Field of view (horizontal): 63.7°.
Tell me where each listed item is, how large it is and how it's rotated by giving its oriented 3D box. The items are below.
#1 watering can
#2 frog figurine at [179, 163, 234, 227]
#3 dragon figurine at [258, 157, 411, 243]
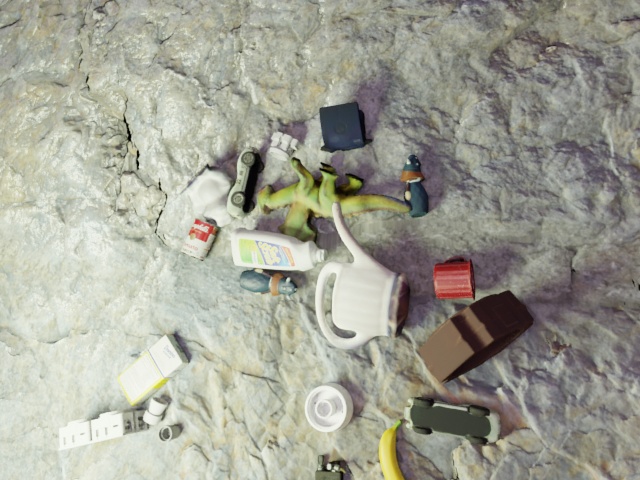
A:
[{"bbox_3d":[0.100,0.094,1.196,0.224,0.104,0.345,8,99,19],"label":"watering can"},{"bbox_3d":[-0.288,-0.120,1.417,0.138,0.123,0.158,-45,104,-7],"label":"frog figurine"},{"bbox_3d":[0.004,-0.066,1.314,0.413,0.122,0.241,28,102,24],"label":"dragon figurine"}]
